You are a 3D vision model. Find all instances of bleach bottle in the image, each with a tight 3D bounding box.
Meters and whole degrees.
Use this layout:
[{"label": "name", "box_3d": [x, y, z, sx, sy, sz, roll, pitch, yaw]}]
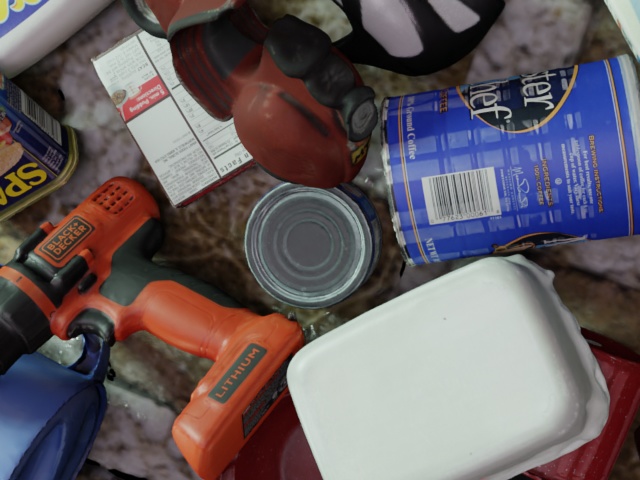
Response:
[{"label": "bleach bottle", "box_3d": [-0.199, -0.152, 0.689, 0.251, 0.068, 0.102, -41, 89, 17]}]

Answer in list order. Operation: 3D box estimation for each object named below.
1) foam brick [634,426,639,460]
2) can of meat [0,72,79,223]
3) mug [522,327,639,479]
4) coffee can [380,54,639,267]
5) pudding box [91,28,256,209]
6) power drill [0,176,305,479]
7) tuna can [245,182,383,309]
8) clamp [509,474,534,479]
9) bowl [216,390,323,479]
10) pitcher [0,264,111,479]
[{"label": "foam brick", "box_3d": [0.225, 0.125, 0.632, 0.051, 0.078, 0.053, 39, 105, 3]}, {"label": "can of meat", "box_3d": [-0.223, -0.059, 0.688, 0.102, 0.083, 0.057, -28, 49, 14]}, {"label": "mug", "box_3d": [0.135, 0.091, 0.641, 0.117, 0.093, 0.081, 22, 98, 7]}, {"label": "coffee can", "box_3d": [0.114, -0.044, 0.616, 0.140, 0.102, 0.103, -8, 97, 13]}, {"label": "pudding box", "box_3d": [-0.080, -0.090, 0.684, 0.090, 0.039, 0.113, -29, 95, 12]}, {"label": "power drill", "box_3d": [-0.118, 0.061, 0.644, 0.188, 0.057, 0.184, 32, 62, 18]}, {"label": "tuna can", "box_3d": [-0.004, 0.001, 0.684, 0.086, 0.033, 0.086, 2, 99, 12]}, {"label": "clamp", "box_3d": [0.167, 0.187, 0.659, 0.172, 0.120, 0.039, 31, 63, 24]}, {"label": "bowl", "box_3d": [0.011, 0.160, 0.695, 0.162, 0.055, 0.162, 2, 99, 12]}, {"label": "pitcher", "box_3d": [-0.270, 0.090, 0.716, 0.243, 0.149, 0.145, 28, 120, 10]}]
